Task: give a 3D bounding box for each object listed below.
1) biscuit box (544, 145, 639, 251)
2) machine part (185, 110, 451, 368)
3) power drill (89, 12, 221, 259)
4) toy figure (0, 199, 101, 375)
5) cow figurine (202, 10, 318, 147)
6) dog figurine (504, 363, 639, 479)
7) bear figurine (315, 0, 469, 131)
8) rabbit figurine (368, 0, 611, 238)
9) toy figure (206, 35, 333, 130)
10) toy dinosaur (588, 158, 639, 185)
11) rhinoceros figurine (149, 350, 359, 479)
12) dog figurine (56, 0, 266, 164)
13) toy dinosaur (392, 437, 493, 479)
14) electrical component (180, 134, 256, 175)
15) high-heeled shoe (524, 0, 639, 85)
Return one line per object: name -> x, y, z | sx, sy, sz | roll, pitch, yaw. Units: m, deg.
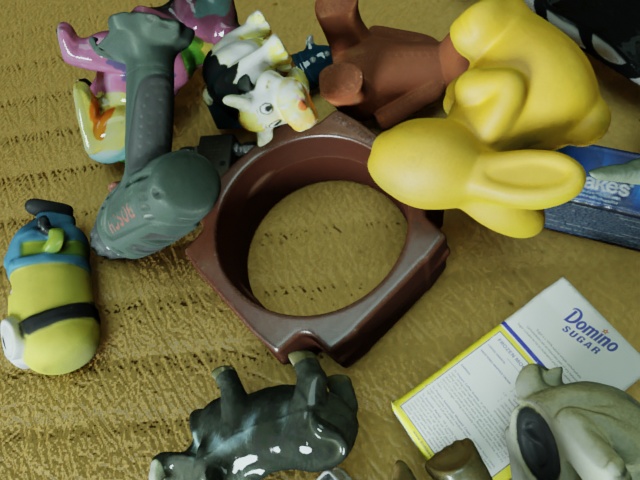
biscuit box -> 0.265, -0.032, 0.453 | 0.203, 0.062, 0.059 | 16, 70, 20
machine part -> -0.001, -0.001, 0.493 | 0.201, 0.087, 0.202 | -44, 63, -8
power drill -> -0.172, -0.087, 0.498 | 0.232, 0.086, 0.207 | -5, 81, 52
toy figure -> -0.269, 0.044, 0.542 | 0.089, 0.082, 0.180 | -13, 62, 7
cow figurine -> -0.063, -0.141, 0.495 | 0.098, 0.068, 0.167 | -30, 42, 5
dog figurine -> 0.234, 0.149, 0.340 | 0.191, 0.121, 0.172 | -9, 75, -12
bear figurine -> 0.106, -0.176, 0.523 | 0.196, 0.132, 0.120 | -4, 76, 18
rabbit figurine -> 0.123, -0.075, 0.418 | 0.173, 0.121, 0.162 | -32, 73, -14
toy figure -> -0.052, -0.173, 0.596 | 0.154, 0.064, 0.058 | -24, 25, -3
toy dinosaur -> 0.362, -0.090, 0.347 | 0.405, 0.192, 0.131 | -1, 105, 8
rhinoceros figurine -> -0.053, 0.160, 0.428 | 0.190, 0.073, 0.112 | -24, 47, 24
dog figurine -> -0.169, -0.193, 0.607 | 0.219, 0.109, 0.191 | -12, 106, -15
toy dinosaur -> 0.141, 0.220, 0.194 | 0.105, 0.472, 0.198 | -34, 105, -11
electrical component -> -0.114, -0.084, 0.591 | 0.094, 0.021, 0.063 | -3, 66, 12
high-heeled shoe -> 0.291, -0.202, 0.538 | 0.248, 0.145, 0.086 | 45, 96, -3
